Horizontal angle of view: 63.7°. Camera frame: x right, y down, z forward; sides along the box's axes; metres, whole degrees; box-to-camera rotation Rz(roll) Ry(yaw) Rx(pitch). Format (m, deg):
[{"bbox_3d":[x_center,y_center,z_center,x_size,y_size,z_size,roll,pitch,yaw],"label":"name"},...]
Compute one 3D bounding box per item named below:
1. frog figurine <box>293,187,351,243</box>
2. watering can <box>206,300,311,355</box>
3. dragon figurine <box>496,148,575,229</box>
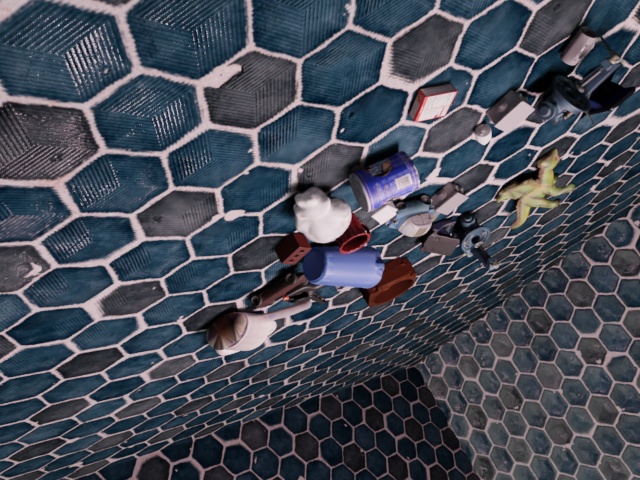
[{"bbox_3d":[0.004,-0.062,1.224,0.137,0.124,0.158,-10,167,6],"label":"frog figurine"},{"bbox_3d":[-0.208,0.270,1.631,0.345,0.106,0.222,-35,153,15],"label":"watering can"},{"bbox_3d":[0.731,-0.165,1.835,0.242,0.125,0.401,5,140,-23],"label":"dragon figurine"}]
